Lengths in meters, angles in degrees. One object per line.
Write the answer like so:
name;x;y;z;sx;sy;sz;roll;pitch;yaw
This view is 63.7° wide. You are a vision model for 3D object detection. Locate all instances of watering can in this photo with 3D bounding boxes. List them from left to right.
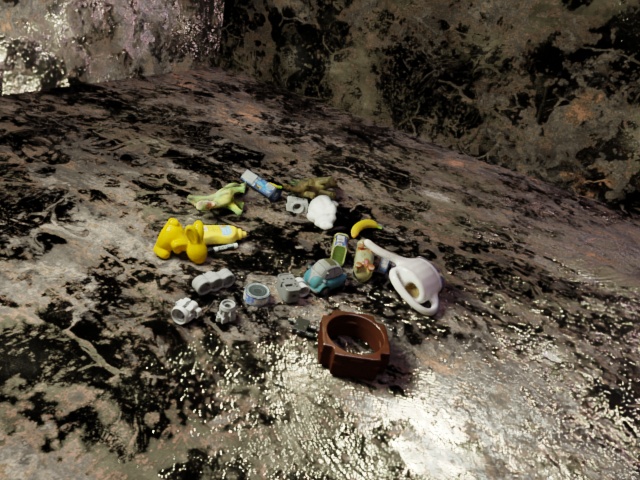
watering can;0.318;0.113;1.852;0.226;0.102;0.351;-17;64;-47

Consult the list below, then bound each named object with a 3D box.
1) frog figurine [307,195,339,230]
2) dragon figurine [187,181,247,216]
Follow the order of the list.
frog figurine;0.007;-0.109;2.166;0.137;0.120;0.163;-13;31;21
dragon figurine;-0.428;-0.186;2.145;0.243;0.121;0.415;1;16;-8
